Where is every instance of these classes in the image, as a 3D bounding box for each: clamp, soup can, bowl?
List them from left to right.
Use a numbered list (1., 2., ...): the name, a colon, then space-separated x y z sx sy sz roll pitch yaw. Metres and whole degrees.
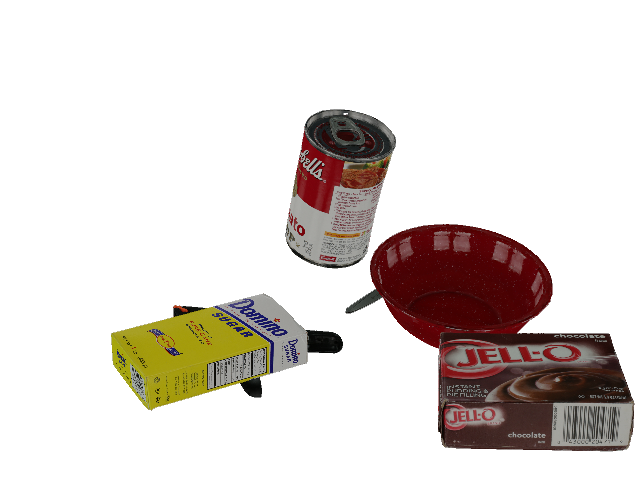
1. clamp: -0.101 0.122 1.261 0.210 0.036 0.164 15 23 27
2. soup can: 0.013 -0.038 0.806 0.068 0.102 0.068 8 37 -6
3. bowl: 0.122 0.050 0.955 0.162 0.055 0.162 2 34 -2

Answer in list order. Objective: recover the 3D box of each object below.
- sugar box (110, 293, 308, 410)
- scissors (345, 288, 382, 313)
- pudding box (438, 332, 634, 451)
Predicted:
1. sugar box: -0.110 0.107 1.068 0.176 0.048 0.093 -16 33 -27
2. scissors: 0.077 0.042 1.287 0.201 0.016 0.096 -10 41 -41
3. pudding box: 0.130 0.092 0.663 0.113 0.039 0.090 2 23 5
